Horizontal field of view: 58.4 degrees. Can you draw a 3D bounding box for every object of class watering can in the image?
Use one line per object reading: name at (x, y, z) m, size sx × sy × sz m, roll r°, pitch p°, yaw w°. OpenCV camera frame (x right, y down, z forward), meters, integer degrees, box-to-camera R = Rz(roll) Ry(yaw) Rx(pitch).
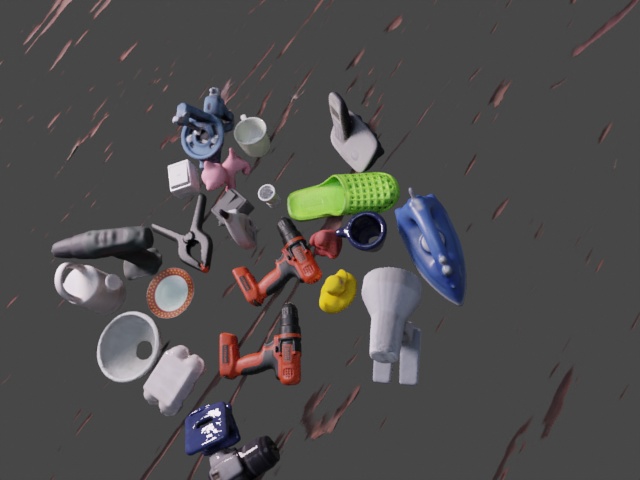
watering can at (-0.564, 0.110, 1.396) m, size 0.173 × 0.194 × 0.101 m, roll -26°, pitch 66°, yaw 6°

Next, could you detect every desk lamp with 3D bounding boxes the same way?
desk lamp at (0.148, 0.178, 1.151) m, size 0.117 × 0.214 × 0.203 m, roll 0°, pitch 71°, yaw 17°

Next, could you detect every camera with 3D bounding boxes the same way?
camera at (-0.150, 0.483, 1.191) m, size 0.137 × 0.101 × 0.143 m, roll -33°, pitch 65°, yaw 3°

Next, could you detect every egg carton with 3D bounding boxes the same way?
egg carton at (-0.334, 0.323, 1.321) m, size 0.107 × 0.069 × 0.150 m, roll 26°, pitch 80°, yaw 23°

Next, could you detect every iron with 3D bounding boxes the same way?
iron at (0.245, 0.010, 1.222) m, size 0.118 × 0.142 × 0.258 m, roll -25°, pitch 66°, yaw 7°

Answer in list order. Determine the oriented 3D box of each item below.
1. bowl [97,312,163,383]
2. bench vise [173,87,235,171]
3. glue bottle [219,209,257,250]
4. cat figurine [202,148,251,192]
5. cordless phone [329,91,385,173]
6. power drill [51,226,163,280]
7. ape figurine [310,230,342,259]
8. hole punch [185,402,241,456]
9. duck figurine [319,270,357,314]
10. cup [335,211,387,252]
bowl at (-0.441, 0.261, 1.372) m, size 0.167 × 0.075 × 0.167 m, roll -5°, pitch 70°, yaw 15°
bench vise at (-0.308, -0.304, 1.455) m, size 0.121 × 0.220 × 0.207 m, roll -13°, pitch 68°, yaw 12°
glue bottle at (-0.197, -0.037, 1.352) m, size 0.037 × 0.173 × 0.078 m, roll -11°, pitch 68°, yaw 13°
cat figurine at (-0.247, -0.175, 1.447) m, size 0.067 × 0.118 × 0.128 m, roll 33°, pitch 83°, yaw 24°
cordless phone at (0.073, -0.256, 1.344) m, size 0.094 × 0.185 × 0.147 m, roll -41°, pitch 65°, yaw 0°
power drill at (-0.493, 0.031, 1.396) m, size 0.229 × 0.209 × 0.075 m, roll -14°, pitch 67°, yaw 11°
ape figurine at (0.012, 0.005, 1.320) m, size 0.076 × 0.092 × 0.077 m, roll -37°, pitch 65°, yaw 1°
hole punch at (-0.244, 0.411, 1.250) m, size 0.108 × 0.091 × 0.101 m, roll -26°, pitch 66°, yaw 6°
duck figurine at (0.033, 0.111, 1.279) m, size 0.077 × 0.086 × 0.104 m, roll 34°, pitch 83°, yaw 24°
cup at (0.100, -0.007, 1.297) m, size 0.117 × 0.095 × 0.091 m, roll -4°, pitch 70°, yaw 15°
